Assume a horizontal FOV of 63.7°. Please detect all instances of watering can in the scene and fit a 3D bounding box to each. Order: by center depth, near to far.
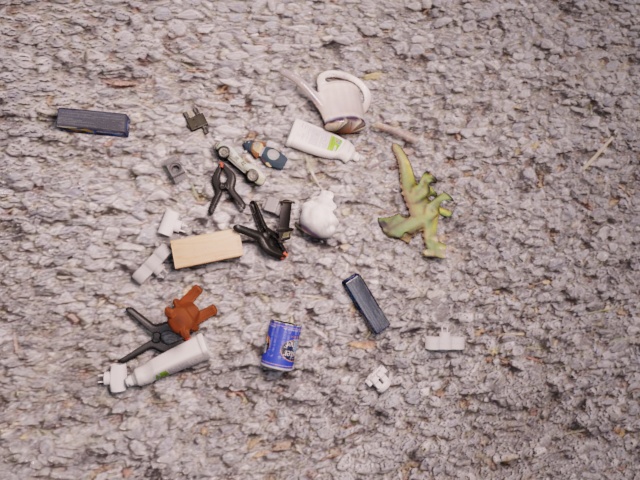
[{"bbox_3d":[0.033,-0.460,1.704,0.348,0.103,0.226,-4,77,-31],"label":"watering can"}]

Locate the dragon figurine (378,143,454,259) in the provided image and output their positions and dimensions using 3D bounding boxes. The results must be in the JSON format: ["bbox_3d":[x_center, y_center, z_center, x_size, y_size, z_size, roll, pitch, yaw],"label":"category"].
[{"bbox_3d":[0.306,-0.109,1.756,0.243,0.121,0.412,-41,85,-4],"label":"dragon figurine"}]

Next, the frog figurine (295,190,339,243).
[{"bbox_3d":[0.005,-0.084,1.675,0.138,0.122,0.159,33,91,12],"label":"frog figurine"}]
